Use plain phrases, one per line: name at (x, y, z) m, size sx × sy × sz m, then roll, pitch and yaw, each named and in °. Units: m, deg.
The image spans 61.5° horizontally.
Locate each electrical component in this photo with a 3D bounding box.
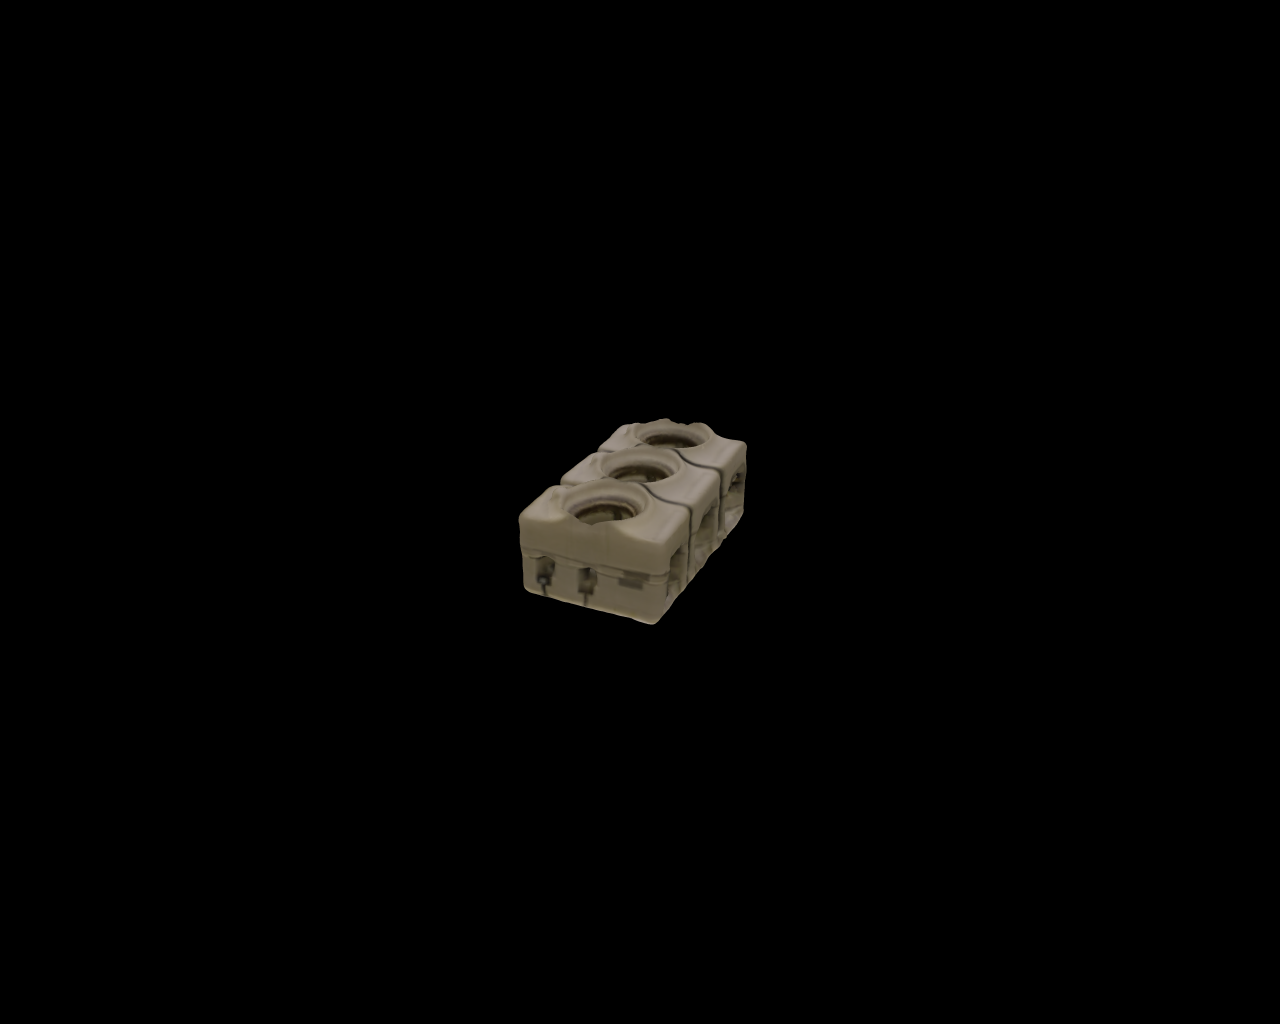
electrical component at (0.001, -0.003, 0.650) m, size 0.089 × 0.061 × 0.150 m, roll 11°, pitch 29°, yaw 21°
